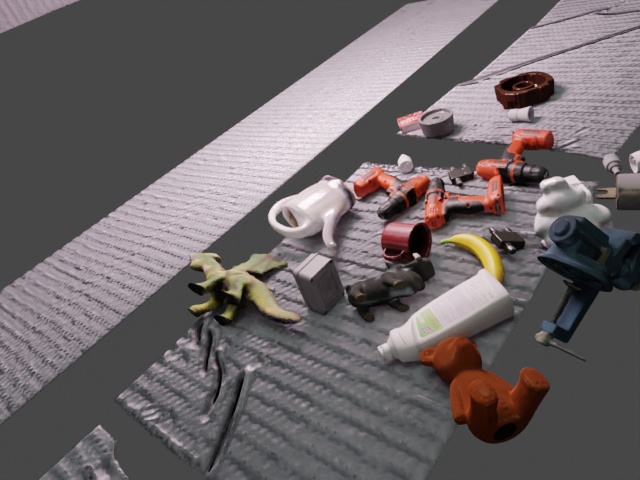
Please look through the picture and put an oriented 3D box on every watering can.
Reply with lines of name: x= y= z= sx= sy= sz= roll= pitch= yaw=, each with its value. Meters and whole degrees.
watering can: x=0.004 y=-0.068 z=1.351 sx=0.227 sy=0.102 sz=0.351 roll=-36 pitch=34 yaw=-21

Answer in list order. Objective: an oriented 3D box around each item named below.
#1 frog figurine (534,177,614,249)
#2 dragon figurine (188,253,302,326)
frog figurine: x=0.482 y=-0.043 z=0.985 sx=0.137 sy=0.156 sz=0.125 roll=-5 pitch=37 yaw=26
dragon figurine: x=-0.170 y=0.094 z=1.237 sx=0.411 sy=0.119 sz=0.247 roll=9 pitch=35 yaw=27
